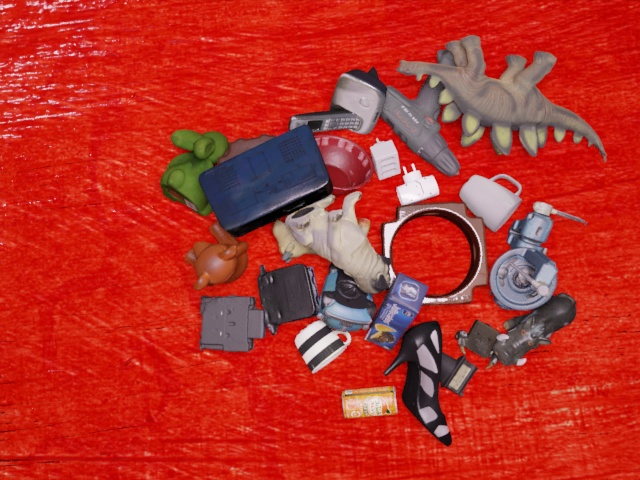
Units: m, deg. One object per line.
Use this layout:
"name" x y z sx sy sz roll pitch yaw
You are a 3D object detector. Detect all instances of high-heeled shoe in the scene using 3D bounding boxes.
"high-heeled shoe" 0.223 0.273 1.032 0.145 0.086 0.248 -40 109 -7

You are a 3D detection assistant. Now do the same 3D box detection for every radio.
"radio" -0.096 -0.106 1.000 0.230 0.073 0.131 -25 77 3

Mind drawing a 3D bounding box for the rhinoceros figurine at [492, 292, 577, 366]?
"rhinoceros figurine" 0.407 0.172 1.016 0.190 0.112 0.073 -30 84 -15

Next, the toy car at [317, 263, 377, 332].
"toy car" 0.045 0.125 1.060 0.109 0.162 0.102 14 126 -9

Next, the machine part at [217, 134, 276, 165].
"machine part" -0.122 -0.126 1.074 0.179 0.056 0.179 -1 83 6

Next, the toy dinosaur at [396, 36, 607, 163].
"toy dinosaur" 0.369 -0.264 1.042 0.471 0.105 0.198 11 100 -8

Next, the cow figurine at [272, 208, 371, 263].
"cow figurine" -0.002 -0.003 1.095 0.195 0.085 0.127 14 82 3

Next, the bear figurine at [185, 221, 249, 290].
"bear figurine" -0.211 0.033 1.051 0.132 0.196 0.120 41 91 9

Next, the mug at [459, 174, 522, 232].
"mug" 0.342 -0.089 1.075 0.107 0.080 0.109 39 90 16

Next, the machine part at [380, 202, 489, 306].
"machine part" 0.224 0.029 1.069 0.202 0.087 0.201 -3 84 3

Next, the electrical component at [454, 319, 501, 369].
"electrical component" 0.320 0.203 1.061 0.102 0.045 0.078 36 89 7

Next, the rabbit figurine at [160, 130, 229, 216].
"rabbit figurine" -0.257 -0.164 1.112 0.121 0.159 0.170 24 71 17

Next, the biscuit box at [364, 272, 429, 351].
"biscuit box" 0.140 0.138 1.003 0.059 0.202 0.063 25 59 7

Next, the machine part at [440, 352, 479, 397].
"machine part" 0.239 0.246 1.069 0.139 0.039 0.084 30 95 6

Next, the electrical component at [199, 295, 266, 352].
"electrical component" -0.178 0.170 1.102 0.134 0.058 0.114 -1 86 5

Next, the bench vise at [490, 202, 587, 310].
"bench vise" 0.392 0.041 0.986 0.129 0.240 0.223 30 103 3

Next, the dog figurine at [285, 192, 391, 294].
"dog figurine" 0.034 0.022 1.014 0.121 0.172 0.190 -38 116 -36

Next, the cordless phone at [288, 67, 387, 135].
"cordless phone" 0.029 -0.270 1.074 0.184 0.146 0.089 -11 69 -16

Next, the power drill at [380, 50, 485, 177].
"power drill" 0.247 -0.270 1.109 0.232 0.086 0.207 38 95 8

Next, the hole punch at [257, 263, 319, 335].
"hole punch" -0.058 0.111 1.088 0.116 0.092 0.142 -14 83 15
